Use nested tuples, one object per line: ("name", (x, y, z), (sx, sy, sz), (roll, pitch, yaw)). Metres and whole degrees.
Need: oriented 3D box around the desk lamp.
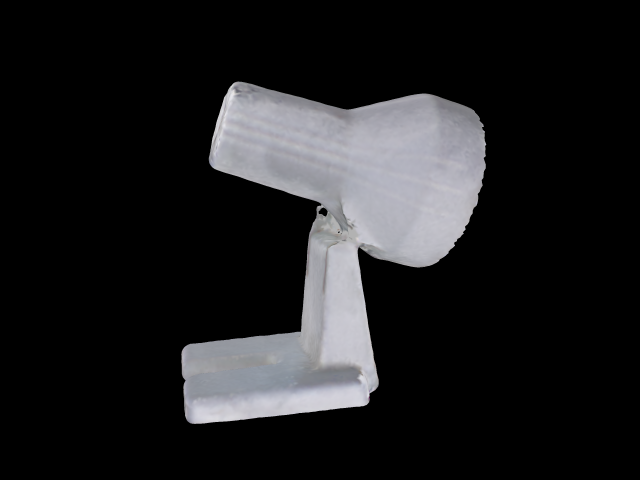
("desk lamp", (0.004, 0.001, 0.400), (0.203, 0.213, 0.117), (-3, 11, -16))
